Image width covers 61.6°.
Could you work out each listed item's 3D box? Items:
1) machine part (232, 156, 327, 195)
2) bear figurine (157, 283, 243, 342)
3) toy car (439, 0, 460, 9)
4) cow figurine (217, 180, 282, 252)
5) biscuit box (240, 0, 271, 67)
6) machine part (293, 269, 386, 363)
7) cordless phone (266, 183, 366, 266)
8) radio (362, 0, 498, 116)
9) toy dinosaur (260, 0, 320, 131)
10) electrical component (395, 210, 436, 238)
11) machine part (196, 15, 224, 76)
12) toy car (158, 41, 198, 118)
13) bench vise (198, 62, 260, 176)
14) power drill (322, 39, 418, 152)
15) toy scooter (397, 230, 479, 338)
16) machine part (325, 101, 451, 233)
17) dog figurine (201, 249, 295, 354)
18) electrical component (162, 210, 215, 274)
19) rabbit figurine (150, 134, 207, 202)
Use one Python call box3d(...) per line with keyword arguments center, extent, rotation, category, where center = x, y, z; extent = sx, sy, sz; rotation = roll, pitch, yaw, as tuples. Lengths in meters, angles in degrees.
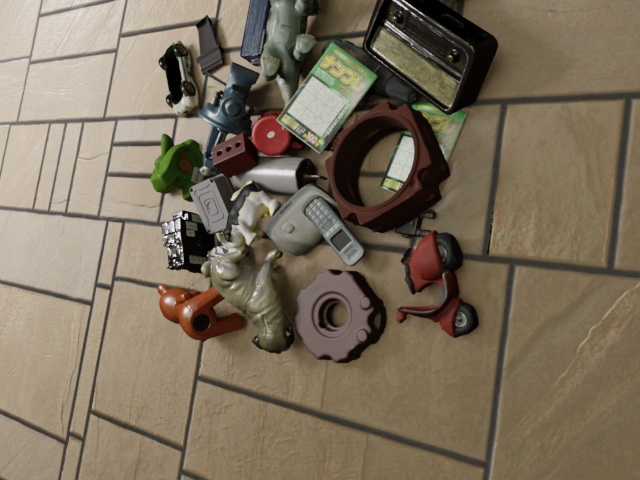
box3d(center=(-0.097, -0.136, 1.119), extent=(0.244, 0.079, 0.079), rotation=(9, 86, 32), category="machine part")
box3d(center=(-0.269, 0.145, 1.168), extent=(0.196, 0.132, 0.120), rotation=(17, 128, 60), category="bear figurine")
box3d(center=(0.193, -0.455, 0.993), extent=(0.162, 0.109, 0.102), rotation=(5, 101, 40), category="toy car")
box3d(center=(-0.160, -0.035, 1.098), extent=(0.098, 0.068, 0.167), rotation=(38, 96, 1), category="cow figurine")
box3d(center=(-0.122, -0.498, 1.209), extent=(0.063, 0.059, 0.202), rotation=(8, 86, 33), category="biscuit box")
box3d(center=(0.032, 0.141, 1.008), extent=(0.180, 0.056, 0.179), rotation=(-6, 78, 31), category="machine part")
box3d(center=(-0.003, -0.003, 1.041), extent=(0.146, 0.088, 0.184), rotation=(-44, 67, 17), category="cordless phone")
box3d(center=(0.188, -0.339, 0.943), extent=(0.230, 0.073, 0.131), rotation=(44, 144, 21), category="radio")
box3d(center=(-0.063, -0.419, 1.108), extent=(0.131, 0.192, 0.404), rotation=(10, 93, 1), category="toy dinosaur")
box3d(center=(0.163, -0.035, 0.980), extent=(0.094, 0.021, 0.063), rotation=(12, 88, 32), category="electrical component")
box3d(center=(-0.272, -0.473, 1.307), extent=(0.084, 0.039, 0.139), rotation=(-21, 73, 32), category="machine part")
box3d(center=(-0.349, -0.401, 1.330), extent=(0.073, 0.056, 0.202), rotation=(-27, 67, 31), category="toy car")
box3d(center=(-0.209, -0.257, 1.166), extent=(0.240, 0.129, 0.224), rotation=(-64, 28, 20), category="bench vise")
box3d(center=(0.052, -0.276, 1.056), extent=(0.207, 0.086, 0.232), rotation=(-50, 62, 19), category="power drill")
box3d(center=(0.184, 0.081, 0.919), extent=(0.135, 0.075, 0.184), rotation=(-18, 77, 29), category="toy scooter")
box3d(center=(0.115, -0.131, 0.969), extent=(0.201, 0.087, 0.201), rotation=(-32, 60, 31), category="machine part")
box3d(center=(-0.140, 0.125, 1.039), extent=(0.172, 0.121, 0.190), rotation=(-4, 69, -1), category="dog figurine")
box3d(center=(-0.289, 0.003, 1.188), extent=(0.058, 0.114, 0.134), rotation=(-14, 74, 24), category="electrical component")
box3d(center=(-0.347, -0.167, 1.251), extent=(0.170, 0.121, 0.159), rotation=(-10, 73, 51), category="rabbit figurine")
